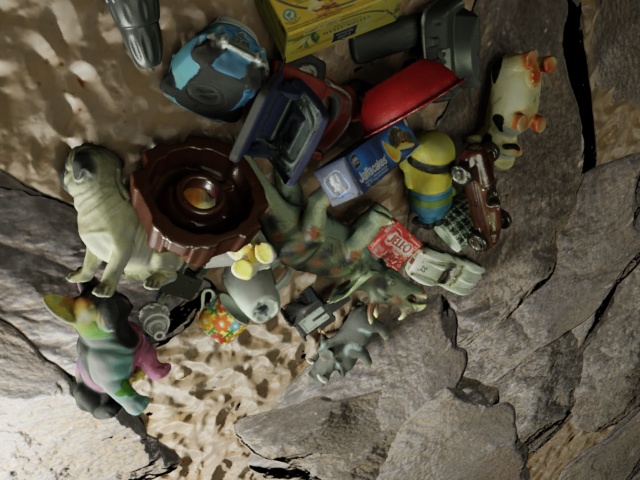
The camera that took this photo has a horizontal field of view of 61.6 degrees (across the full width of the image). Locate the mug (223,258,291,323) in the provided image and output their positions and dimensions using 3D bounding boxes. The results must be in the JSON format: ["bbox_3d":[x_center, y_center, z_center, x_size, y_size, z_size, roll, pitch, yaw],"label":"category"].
[{"bbox_3d":[-0.095,0.080,0.881,0.109,0.107,0.080,-26,129,-8],"label":"mug"}]

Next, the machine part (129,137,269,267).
[{"bbox_3d":[-0.159,-0.053,0.710,0.179,0.179,0.056,-1,153,-26],"label":"machine part"}]

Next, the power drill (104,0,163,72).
[{"bbox_3d":[-0.160,-0.333,0.612,0.207,0.086,0.231,-21,125,-4],"label":"power drill"}]

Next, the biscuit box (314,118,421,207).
[{"bbox_3d":[0.075,-0.121,0.793,0.203,0.063,0.059,-42,107,-46],"label":"biscuit box"}]

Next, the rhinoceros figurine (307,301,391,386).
[{"bbox_3d":[0.052,0.211,1.060,0.112,0.073,0.190,28,105,-38],"label":"rhinoceros figurine"}]

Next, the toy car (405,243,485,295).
[{"bbox_3d":[0.255,0.062,1.077,0.201,0.056,0.073,17,111,-33],"label":"toy car"}]

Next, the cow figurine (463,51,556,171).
[{"bbox_3d":[0.312,-0.213,0.905,0.085,0.127,0.194,-4,107,-25],"label":"cow figurine"}]

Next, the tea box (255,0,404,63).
[{"bbox_3d":[0.012,-0.309,0.685,0.170,0.098,0.068,-23,171,-10],"label":"tea box"}]

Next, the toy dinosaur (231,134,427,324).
[{"bbox_3d":[-0.005,-0.003,0.863,0.404,0.131,0.192,27,103,-22],"label":"toy dinosaur"}]

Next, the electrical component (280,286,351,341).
[{"bbox_3d":[-0.006,0.124,0.991,0.119,0.048,0.074,-40,129,1],"label":"electrical component"}]

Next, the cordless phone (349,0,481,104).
[{"bbox_3d":[0.142,-0.270,0.809,0.184,0.089,0.146,-16,128,-3],"label":"cordless phone"}]

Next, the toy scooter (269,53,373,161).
[{"bbox_3d":[-0.008,-0.188,0.776,0.184,0.075,0.135,15,111,-38],"label":"toy scooter"}]

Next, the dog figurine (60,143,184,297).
[{"bbox_3d":[-0.262,-0.034,0.742,0.172,0.121,0.190,-14,113,-60],"label":"dog figurine"}]

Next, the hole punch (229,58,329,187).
[{"bbox_3d":[-0.047,-0.143,0.679,0.092,0.116,0.142,22,120,-10],"label":"hole punch"}]

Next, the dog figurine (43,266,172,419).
[{"bbox_3d":[-0.335,0.152,0.808,0.192,0.108,0.219,-16,112,30],"label":"dog figurine"}]

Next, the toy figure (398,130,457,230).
[{"bbox_3d":[0.191,-0.102,0.919,0.082,0.089,0.179,-42,133,-41],"label":"toy figure"}]

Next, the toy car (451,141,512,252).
[{"bbox_3d":[0.279,-0.069,0.905,0.089,0.053,0.201,-39,122,-28],"label":"toy car"}]

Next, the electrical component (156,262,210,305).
[{"bbox_3d":[-0.222,0.070,0.866,0.063,0.021,0.094,27,105,-37],"label":"electrical component"}]

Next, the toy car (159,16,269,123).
[{"bbox_3d":[-0.126,-0.223,0.671,0.109,0.162,0.103,19,66,-26],"label":"toy car"}]

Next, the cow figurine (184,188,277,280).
[{"bbox_3d":[-0.136,-0.019,0.804,0.068,0.098,0.167,-43,88,4],"label":"cow figurine"}]
